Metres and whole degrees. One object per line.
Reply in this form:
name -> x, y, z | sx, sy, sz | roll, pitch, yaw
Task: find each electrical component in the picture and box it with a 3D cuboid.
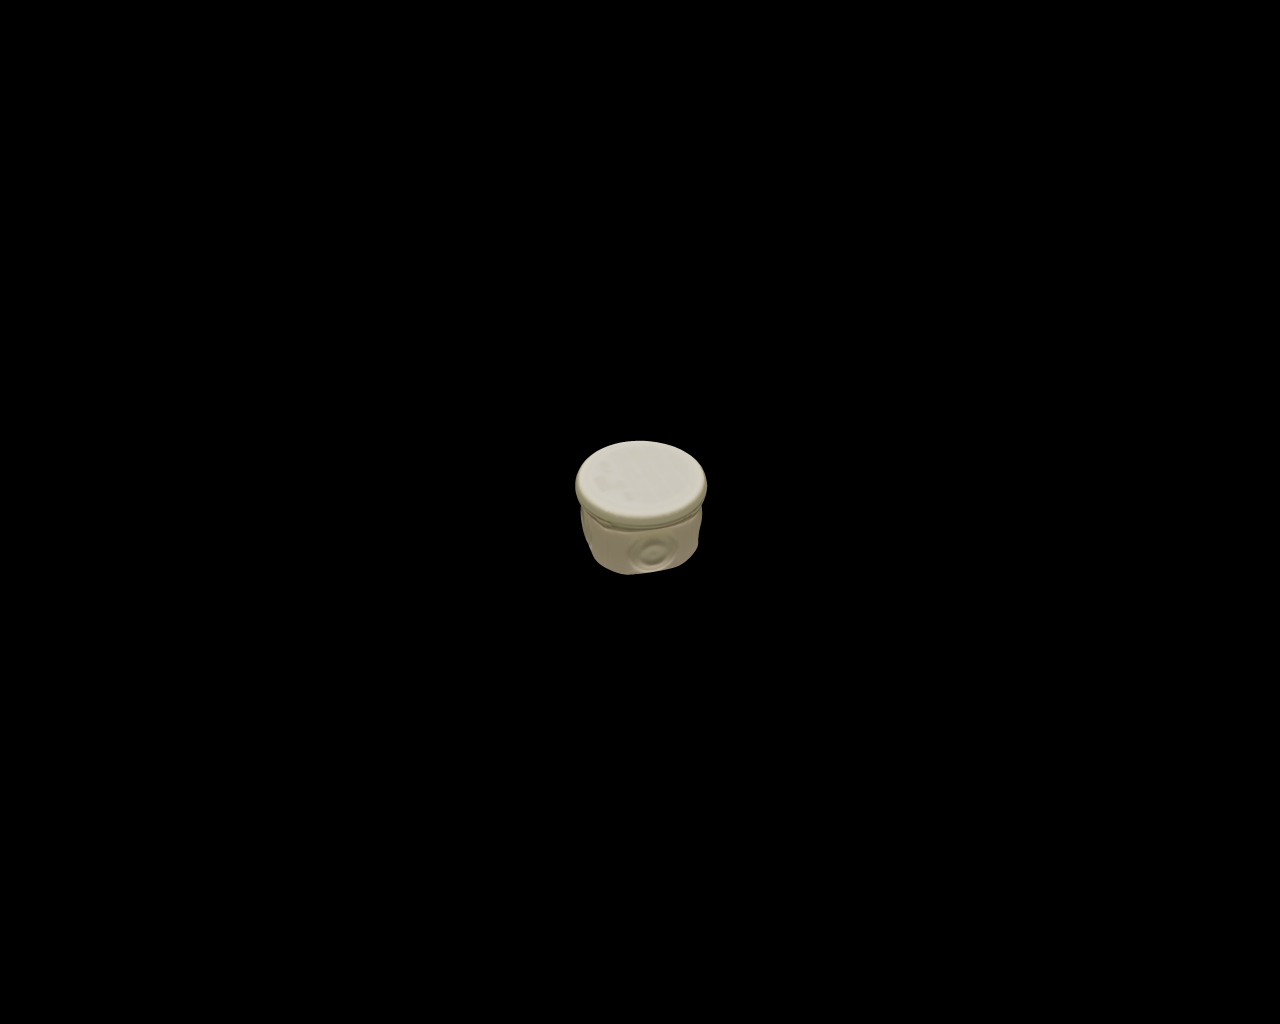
electrical component -> 0.001, -0.003, 0.650 | 0.080, 0.050, 0.080 | 0, 39, 0
